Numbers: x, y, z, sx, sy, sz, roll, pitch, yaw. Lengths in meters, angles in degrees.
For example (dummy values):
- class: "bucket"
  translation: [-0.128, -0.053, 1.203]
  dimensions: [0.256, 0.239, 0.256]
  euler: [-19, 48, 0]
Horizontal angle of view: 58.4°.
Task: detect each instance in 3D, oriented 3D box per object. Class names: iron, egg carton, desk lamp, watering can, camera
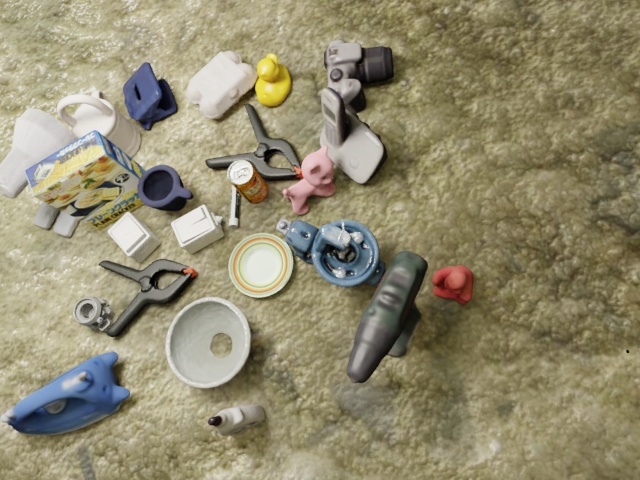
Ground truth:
- class: "iron"
  translation: [-0.501, 0.304, 1.075]
  dimensions: [0.258, 0.142, 0.118]
  euler: [-27, 70, 3]
- class: "egg carton"
  translation: [-0.212, -0.336, 1.243]
  dimensions: [0.150, 0.069, 0.107]
  euler: [-45, 71, -4]
- class: "desk lamp"
  translation: [-0.565, -0.136, 1.179]
  dimensions: [0.117, 0.214, 0.203]
  euler: [18, 78, 16]
- class: "watering can"
  translation: [-0.464, -0.238, 1.199]
  dimensions: [0.101, 0.194, 0.172]
  euler: [-33, 70, 1]
- class: "camera"
  translation: [0.081, -0.346, 1.170]
  dimensions: [0.136, 0.101, 0.143]
  euler: [-4, 73, 10]

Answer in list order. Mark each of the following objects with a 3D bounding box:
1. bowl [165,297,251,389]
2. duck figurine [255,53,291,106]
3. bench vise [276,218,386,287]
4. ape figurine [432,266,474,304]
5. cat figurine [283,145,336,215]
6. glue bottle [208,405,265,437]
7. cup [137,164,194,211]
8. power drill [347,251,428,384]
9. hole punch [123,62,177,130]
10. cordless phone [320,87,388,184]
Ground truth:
- class: "bowl"
  translation: [-0.200, 0.197, 1.081]
  dimensions: [0.167, 0.075, 0.167]
  euler: [-3, 73, 11]
- class: "duck figurine"
  translation: [-0.107, -0.344, 1.216]
  dimensions: [0.077, 0.086, 0.104]
  euler: [10, 76, 14]
- class: "bench vise"
  translation: [0.007, 0.015, 1.015]
  dimensions: [0.207, 0.220, 0.121]
  euler: [6, 75, 13]
- class: "ape figurine"
  translation: [0.241, 0.076, 1.018]
  dimensions: [0.076, 0.092, 0.077]
  euler: [-35, 70, 0]
- class: "cat figurine"
  translation: [-0.020, -0.120, 1.115]
  dimensions: [0.128, 0.118, 0.067]
  euler: [-37, 70, -1]
- class: "glue bottle"
  translation: [-0.154, 0.310, 0.986]
  dimensions: [0.078, 0.173, 0.037]
  euler: [-27, 70, 3]
- class: "cup"
  translation: [-0.301, -0.094, 1.176]
  dimensions: [0.117, 0.095, 0.092]
  euler: [14, 77, 15]
- class: "power drill"
  translation: [0.117, 0.138, 0.963]
  dimensions: [0.075, 0.209, 0.230]
  euler: [21, 79, 17]
- class: "hole punch"
  translation: [-0.385, -0.317, 1.261]
  dimensions: [0.101, 0.091, 0.108]
  euler: [-27, 70, 3]
- class: "cordless phone"
  translation: [0.056, -0.201, 1.088]
  dimensions: [0.094, 0.185, 0.147]
  euler: [-45, 70, -4]
